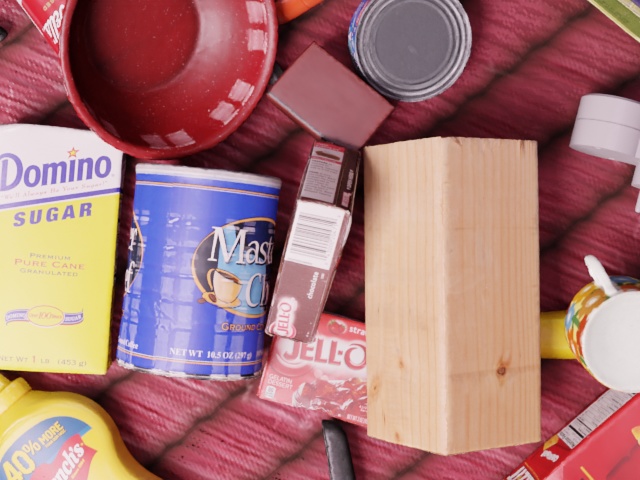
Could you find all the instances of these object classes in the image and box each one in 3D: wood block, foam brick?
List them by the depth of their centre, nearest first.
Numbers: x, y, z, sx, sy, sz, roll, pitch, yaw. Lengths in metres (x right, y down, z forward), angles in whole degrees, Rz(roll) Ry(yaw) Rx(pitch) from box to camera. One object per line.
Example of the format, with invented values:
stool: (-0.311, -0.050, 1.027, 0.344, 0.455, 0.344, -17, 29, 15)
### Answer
wood block: (0.091, 0.035, 0.741, 0.090, 0.090, 0.206, -1, 90, -32)
foam brick: (0.008, -0.098, 0.774, 0.078, 0.053, 0.051, 39, 91, -1)

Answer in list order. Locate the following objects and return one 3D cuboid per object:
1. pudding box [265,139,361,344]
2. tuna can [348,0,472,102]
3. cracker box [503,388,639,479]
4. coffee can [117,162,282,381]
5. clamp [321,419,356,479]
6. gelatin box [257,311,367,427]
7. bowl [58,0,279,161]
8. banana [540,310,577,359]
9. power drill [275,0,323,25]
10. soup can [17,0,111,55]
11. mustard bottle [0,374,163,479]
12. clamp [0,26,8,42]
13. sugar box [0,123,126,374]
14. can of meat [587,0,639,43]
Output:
pudding box: (-0.005, 0.001, 0.735, 0.039, 0.090, 0.114, 15, 122, -3)
tuna can: (0.064, -0.145, 0.771, 0.086, 0.034, 0.086, -2, 106, -9)
cracker box: (0.260, 0.178, 0.764, 0.214, 0.072, 0.164, -41, 90, 1)
coffee can: (-0.085, 0.021, 0.750, 0.103, 0.103, 0.140, 6, 91, 0)
clamp: (0.019, 0.218, 0.783, 0.171, 0.039, 0.120, 40, 96, -6)
gelatin box: (0.006, 0.091, 0.786, 0.089, 0.030, 0.073, 16, 90, 0)
bowl: (-0.110, -0.139, 0.730, 0.161, 0.055, 0.162, -14, 116, -29)
banana: (0.224, 0.045, 0.779, 0.198, 0.037, 0.069, -29, 97, 5)
power drill: (-0.003, -0.274, 0.758, 0.184, 0.057, 0.187, -30, 88, 12)
soup can: (-0.187, -0.186, 0.768, 0.068, 0.068, 0.102, -37, 89, 0)
mustard bottle: (-0.182, 0.169, 0.775, 0.096, 0.058, 0.191, -42, 89, 2)
clamp: (-0.332, -0.074, 0.785, 0.210, 0.036, 0.164, -2, 91, -1)
sugar box: (-0.193, 0.006, 0.777, 0.093, 0.048, 0.176, 3, 93, -7)
can of meat: (0.239, -0.199, 0.770, 0.102, 0.057, 0.084, 39, 93, 1)
